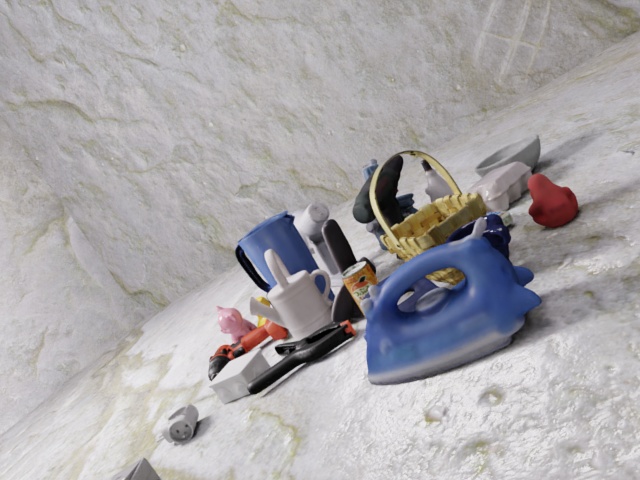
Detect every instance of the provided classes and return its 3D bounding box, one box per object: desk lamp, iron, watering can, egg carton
[{"bbox_3d":[0.013,0.005,1.457,0.118,0.213,0.203,-35,8,-22],"label":"desk lamp"},{"bbox_3d":[0.139,0.083,0.735,0.258,0.141,0.119,-29,8,20],"label":"iron"},{"bbox_3d":[-0.066,0.109,1.187,0.173,0.194,0.100,-34,8,-16],"label":"watering can"},{"bbox_3d":[0.388,-0.111,1.241,0.151,0.069,0.107,-37,9,-32],"label":"egg carton"}]

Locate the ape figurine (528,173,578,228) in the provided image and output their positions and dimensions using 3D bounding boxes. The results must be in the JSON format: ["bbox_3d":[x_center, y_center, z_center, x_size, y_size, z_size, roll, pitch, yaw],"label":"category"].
[{"bbox_3d":[0.376,-0.070,0.944,0.077,0.092,0.076,-29,8,20],"label":"ape figurine"}]

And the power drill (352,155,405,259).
[{"bbox_3d":[0.173,-0.072,1.328,0.075,0.208,0.230,-24,11,45],"label":"power drill"}]

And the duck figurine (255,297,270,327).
[{"bbox_3d":[-0.132,0.179,1.417,0.104,0.086,0.078,-25,11,43],"label":"duck figurine"}]

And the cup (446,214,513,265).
[{"bbox_3d":[0.255,0.020,0.849,0.092,0.095,0.117,-35,8,-21],"label":"cup"}]

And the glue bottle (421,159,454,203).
[{"bbox_3d":[0.271,-0.104,1.276,0.078,0.173,0.037,-26,10,39],"label":"glue bottle"}]

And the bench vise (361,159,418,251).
[{"bbox_3d":[0.171,-0.099,1.467,0.121,0.220,0.208,-29,8,22],"label":"bench vise"}]

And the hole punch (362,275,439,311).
[{"bbox_3d":[0.132,0.099,0.853,0.109,0.091,0.101,-34,8,-13],"label":"hole punch"}]

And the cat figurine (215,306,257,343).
[{"bbox_3d":[-0.221,0.209,1.464,0.067,0.118,0.128,-32,8,2],"label":"cat figurine"}]

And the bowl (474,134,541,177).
[{"bbox_3d":[0.462,-0.181,1.377,0.167,0.075,0.167,-31,8,5],"label":"bowl"}]

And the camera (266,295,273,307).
[{"bbox_3d":[-0.089,0.124,1.534,0.143,0.101,0.136,-35,8,-20],"label":"camera"}]

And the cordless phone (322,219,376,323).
[{"bbox_3d":[0.040,0.058,1.124,0.094,0.185,0.148,-28,9,27],"label":"cordless phone"}]
